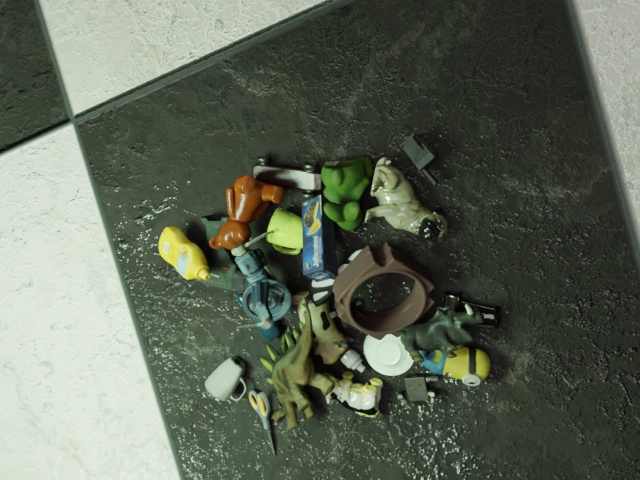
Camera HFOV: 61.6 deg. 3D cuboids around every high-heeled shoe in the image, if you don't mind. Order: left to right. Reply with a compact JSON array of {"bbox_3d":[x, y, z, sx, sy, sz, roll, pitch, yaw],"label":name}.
[{"bbox_3d":[0.092,0.094,1.285,0.249,0.086,0.145,2,84,16],"label":"high-heeled shoe"}]

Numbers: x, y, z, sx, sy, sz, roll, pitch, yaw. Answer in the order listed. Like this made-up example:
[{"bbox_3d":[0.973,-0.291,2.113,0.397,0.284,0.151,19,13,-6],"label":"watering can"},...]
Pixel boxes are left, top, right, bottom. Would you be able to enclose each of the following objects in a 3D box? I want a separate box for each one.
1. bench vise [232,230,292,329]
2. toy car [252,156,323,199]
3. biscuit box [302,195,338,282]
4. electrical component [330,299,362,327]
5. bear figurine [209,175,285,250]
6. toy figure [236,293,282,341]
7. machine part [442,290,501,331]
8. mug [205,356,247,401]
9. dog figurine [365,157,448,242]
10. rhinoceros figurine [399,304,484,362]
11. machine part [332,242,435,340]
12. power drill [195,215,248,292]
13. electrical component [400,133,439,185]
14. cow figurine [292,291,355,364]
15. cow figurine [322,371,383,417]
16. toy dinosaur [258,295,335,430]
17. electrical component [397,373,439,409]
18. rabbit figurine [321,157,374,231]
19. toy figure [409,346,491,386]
[{"bbox_3d":[-0.140,0.120,1.280,0.129,0.241,0.223,-16,115,0],"label":"bench vise"},{"bbox_3d":[-0.081,-0.159,1.352,0.202,0.053,0.089,10,106,23],"label":"toy car"},{"bbox_3d":[-0.003,-0.004,1.287,0.059,0.062,0.203,-19,57,27],"label":"biscuit box"},{"bbox_3d":[0.070,0.184,1.330,0.021,0.094,0.063,-22,89,62],"label":"electrical component"},{"bbox_3d":[-0.186,-0.056,1.314,0.132,0.120,0.195,15,85,59],"label":"bear figurine"},{"bbox_3d":[-0.164,0.198,1.430,0.154,0.058,0.064,51,134,4],"label":"toy figure"},{"bbox_3d":[0.349,0.166,1.245,0.139,0.039,0.084,12,97,20],"label":"machine part"},{"bbox_3d":[-0.246,0.382,1.478,0.110,0.080,0.107,36,99,17],"label":"mug"},{"bbox_3d":[0.209,-0.092,1.240,0.191,0.121,0.172,10,105,5],"label":"dog figurine"},{"bbox_3d":[0.274,0.206,1.205,0.190,0.073,0.112,-20,57,13],"label":"rhinoceros figurine"},{"bbox_3d":[0.147,0.122,1.239,0.201,0.087,0.201,33,110,-22],"label":"machine part"},{"bbox_3d":[-0.244,0.033,1.434,0.232,0.086,0.207,3,106,23],"label":"power drill"},{"bbox_3d":[0.239,-0.183,1.217,0.048,0.075,0.119,-43,78,21],"label":"electrical component"},{"bbox_3d":[0.007,0.217,1.359,0.127,0.085,0.194,-15,88,23],"label":"cow figurine"},{"bbox_3d":[0.072,0.391,1.368,0.168,0.068,0.098,7,106,20],"label":"cow figurine"},{"bbox_3d":[-0.065,0.323,1.332,0.199,0.105,0.470,48,137,24],"label":"toy dinosaur"},{"bbox_3d":[0.241,0.368,1.309,0.102,0.045,0.078,-4,98,21],"label":"electrical component"},{"bbox_3d":[0.070,-0.097,1.267,0.121,0.159,0.170,-6,111,12],"label":"rabbit figurine"},{"bbox_3d":[0.305,0.277,1.255,0.180,0.082,0.089,19,98,21],"label":"toy figure"}]
